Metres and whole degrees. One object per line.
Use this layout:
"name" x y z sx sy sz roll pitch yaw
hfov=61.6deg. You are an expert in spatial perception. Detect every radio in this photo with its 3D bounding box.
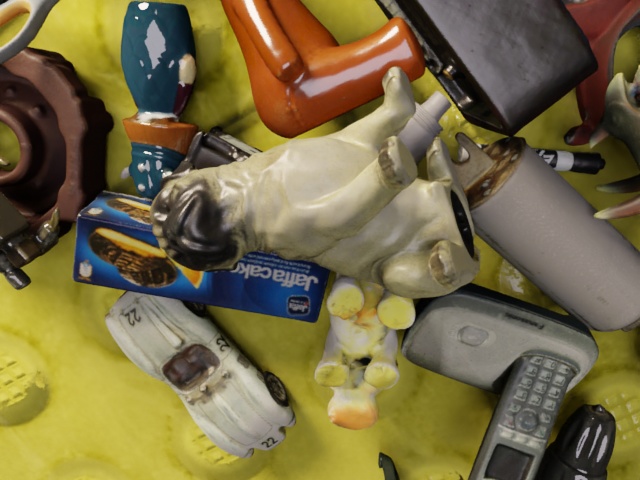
"radio" 0.077 -0.184 0.369 0.073 0.131 0.229 -37 101 10

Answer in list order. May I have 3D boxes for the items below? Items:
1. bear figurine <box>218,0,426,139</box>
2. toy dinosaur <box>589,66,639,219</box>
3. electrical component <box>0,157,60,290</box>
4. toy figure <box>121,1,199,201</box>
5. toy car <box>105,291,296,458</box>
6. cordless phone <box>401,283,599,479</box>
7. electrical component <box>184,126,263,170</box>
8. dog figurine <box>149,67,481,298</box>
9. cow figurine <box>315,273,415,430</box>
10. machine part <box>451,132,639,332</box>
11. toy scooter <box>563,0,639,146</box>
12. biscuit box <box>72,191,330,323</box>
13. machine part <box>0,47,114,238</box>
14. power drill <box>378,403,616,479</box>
"bear figurine" -0.025 -0.178 0.385 0.132 0.120 0.195 -23 97 4
"toy dinosaur" 0.389 -0.024 0.404 0.405 0.131 0.192 12 140 -24
"electrical component" -0.248 -0.018 0.413 0.102 0.045 0.078 46 132 -7
"toy figure" -0.128 -0.108 0.433 0.058 0.064 0.154 -9 114 -35
"toy car" -0.105 0.119 0.491 0.073 0.056 0.201 -39 100 10
"cordless phone" 0.130 0.132 0.450 0.147 0.089 0.184 19 89 -4
"electrical component" -0.050 -0.046 0.440 0.119 0.075 0.047 28 104 -9
"dog figurine" -0.001 -0.005 0.377 0.191 0.121 0.172 -20 119 27
"cow figurine" 0.034 0.083 0.468 0.068 0.098 0.167 8 122 0
"machine part" 0.188 -0.002 0.432 0.243 0.079 0.079 38 103 -14
"toy scooter" 0.251 -0.133 0.407 0.184 0.075 0.135 8 104 3
"biscuit box" -0.093 0.015 0.450 0.203 0.059 0.062 11 111 -8
"machine part" -0.263 -0.078 0.446 0.179 0.056 0.179 1 106 2
"power drill" 0.157 0.250 0.513 0.207 0.086 0.231 2 107 -7
